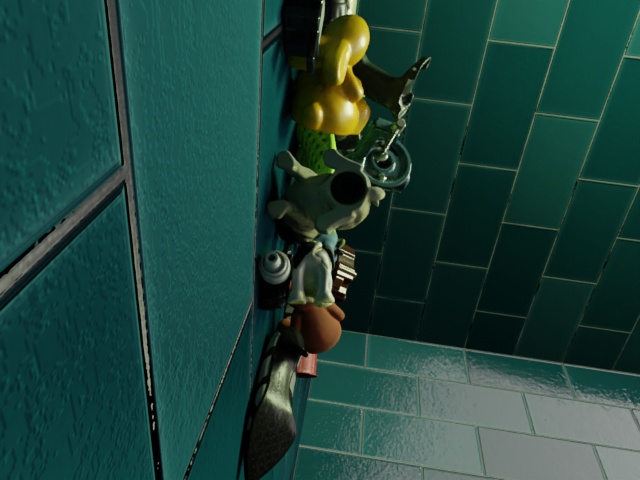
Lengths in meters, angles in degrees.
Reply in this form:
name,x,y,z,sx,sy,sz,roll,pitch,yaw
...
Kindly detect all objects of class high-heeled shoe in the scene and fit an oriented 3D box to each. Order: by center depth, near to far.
name,x,y,z,sx,sy,sz,roll,pitch,yaw
high-heeled shoe,-0.089,0.262,0.898,0.145,0.086,0.248,-3,-122,63

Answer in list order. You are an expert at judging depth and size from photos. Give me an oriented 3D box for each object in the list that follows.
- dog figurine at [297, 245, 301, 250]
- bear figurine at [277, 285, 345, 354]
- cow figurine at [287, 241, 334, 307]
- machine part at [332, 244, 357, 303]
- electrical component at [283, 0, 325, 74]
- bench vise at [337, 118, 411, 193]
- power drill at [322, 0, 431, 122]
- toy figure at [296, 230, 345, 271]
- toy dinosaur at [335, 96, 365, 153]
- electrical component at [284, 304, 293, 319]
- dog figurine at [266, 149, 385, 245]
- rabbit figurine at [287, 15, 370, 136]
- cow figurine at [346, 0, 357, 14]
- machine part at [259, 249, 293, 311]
name,x,y,z,sx,sy,sz,roll,pitch,yaw
dog figurine,0.006,-0.061,1.242,0.191,0.108,0.219,-81,-178,-72
bear figurine,-0.032,0.118,1.009,0.132,0.120,0.195,35,-29,55
cow figurine,-0.014,0.054,0.828,0.167,0.068,0.098,101,-10,-82
machine part,0.024,0.087,1.335,0.179,0.056,0.179,-48,-151,37
electrical component,-0.021,-0.268,0.687,0.074,0.048,0.119,90,9,-70
bench vise,0.090,-0.170,1.046,0.240,0.224,0.129,126,-14,-65
power drill,0.067,-0.296,0.861,0.086,0.207,0.231,-58,170,-52
toy figure,0.002,-0.002,1.074,0.089,0.082,0.180,-58,-166,15
toy dinosaur,0.044,-0.307,1.262,0.404,0.131,0.192,70,27,-70
electrical component,-0.055,0.164,1.196,0.102,0.045,0.078,-77,172,-57
dog figurine,0.012,-0.046,0.821,0.190,0.172,0.121,63,45,-72
rabbit figurine,0.014,-0.250,0.793,0.162,0.122,0.173,-14,130,-65
cow figurine,0.030,-0.404,0.964,0.127,0.085,0.194,-99,-162,-80
machine part,-0.065,0.066,0.838,0.139,0.039,0.084,-74,180,-74
